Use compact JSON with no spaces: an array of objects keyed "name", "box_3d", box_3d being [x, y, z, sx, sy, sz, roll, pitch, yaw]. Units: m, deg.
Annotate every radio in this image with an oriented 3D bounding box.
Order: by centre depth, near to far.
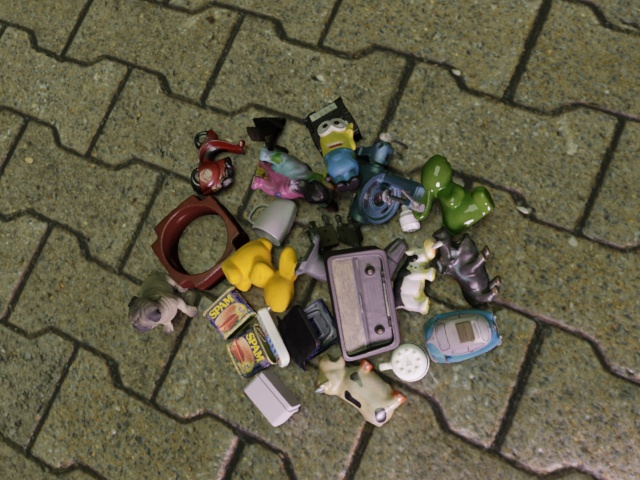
[{"name":"radio","box_3d":[0.090,0.129,1.141,0.131,0.073,0.229,-11,100,-6]}]

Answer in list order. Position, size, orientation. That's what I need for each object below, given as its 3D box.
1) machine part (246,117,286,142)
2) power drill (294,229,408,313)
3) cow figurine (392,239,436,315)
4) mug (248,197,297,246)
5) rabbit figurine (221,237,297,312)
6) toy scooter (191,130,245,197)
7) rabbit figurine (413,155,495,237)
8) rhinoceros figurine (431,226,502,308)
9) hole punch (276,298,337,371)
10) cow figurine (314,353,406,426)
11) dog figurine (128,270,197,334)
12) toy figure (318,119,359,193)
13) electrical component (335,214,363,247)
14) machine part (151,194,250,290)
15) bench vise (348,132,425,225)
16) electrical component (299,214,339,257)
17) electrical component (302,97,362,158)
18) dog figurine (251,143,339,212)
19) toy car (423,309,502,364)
[{"name":"machine part","box_3d":[-0.138,-0.279,1.333,0.084,0.139,0.039,7,119,11]},{"name":"power drill","box_3d":[0.061,0.055,1.204,0.207,0.086,0.232,29,92,-14]},{"name":"cow figurine","box_3d":[0.208,0.076,1.195,0.098,0.068,0.167,8,80,20]},{"name":"mug","box_3d":[-0.111,-0.054,1.297,0.110,0.080,0.107,26,70,24]},{"name":"rabbit figurine","box_3d":[-0.118,0.087,1.248,0.162,0.121,0.173,-36,65,-15]},{"name":"toy scooter","box_3d":[-0.255,-0.200,1.364,0.135,0.075,0.184,-5,72,12]},{"name":"rabbit figurine","box_3d":[0.282,-0.103,1.195,0.159,0.121,0.170,-37,86,25]},{"name":"rhinoceros figurine","box_3d":[0.311,0.053,1.152,0.112,0.073,0.190,-27,98,32]},{"name":"hole punch","box_3d":[-0.024,0.205,1.215,0.142,0.092,0.115,57,134,17]},{"name":"cow figurine","box_3d":[0.075,0.319,1.164,0.195,0.085,0.127,40,83,17]},{"name":"dog figurine","box_3d":[-0.396,0.132,1.258,0.121,0.190,0.172,-46,70,0]},{"name":"toy figure","box_3d":[0.040,-0.190,1.214,0.082,0.089,0.180,-7,67,-20]},{"name":"electrical component","box_3d":[0.067,-0.016,1.251,0.063,0.093,0.021,7,38,42]},{"name":"machine part","box_3d":[-0.291,0.007,1.318,0.201,0.087,0.201,-41,72,0]},{"name":"bench vise","box_3d":[0.155,-0.125,1.202,0.241,0.128,0.223,30,93,52]},{"name":"electrical component","box_3d":[-0.001,-0.003,1.275,0.078,0.045,0.102,-19,74,-21]},{"name":"electrical component","box_3d":[0.035,-0.263,1.317,0.115,0.058,0.134,-27,73,8]},{"name":"dog figurine","box_3d":[-0.048,-0.144,1.280,0.219,0.192,0.108,19,106,-6]},{"name":"toy car","box_3d":[0.298,0.200,1.126,0.162,0.103,0.109,-13,76,12]}]
